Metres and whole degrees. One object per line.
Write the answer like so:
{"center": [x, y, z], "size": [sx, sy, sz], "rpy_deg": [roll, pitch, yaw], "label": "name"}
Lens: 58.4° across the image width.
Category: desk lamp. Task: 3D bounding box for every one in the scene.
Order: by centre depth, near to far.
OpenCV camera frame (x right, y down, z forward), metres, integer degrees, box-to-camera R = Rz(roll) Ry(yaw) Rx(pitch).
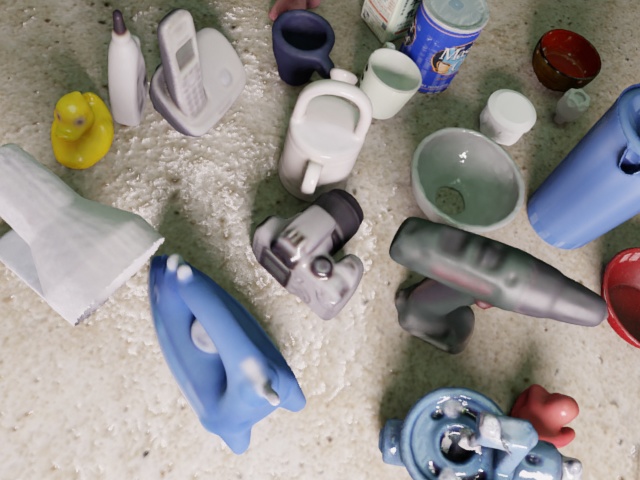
{"center": [-0.265, 0.005, 0.594], "size": [0.203, 0.213, 0.118], "rpy_deg": [37, 63, 7], "label": "desk lamp"}

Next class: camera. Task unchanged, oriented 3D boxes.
{"center": [0.007, 0.003, 0.721], "size": [0.143, 0.100, 0.137], "rpy_deg": [42, 63, 9], "label": "camera"}

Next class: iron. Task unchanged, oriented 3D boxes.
{"center": [-0.120, 0.095, 0.625], "size": [0.119, 0.141, 0.258], "rpy_deg": [-32, 75, -24], "label": "iron"}

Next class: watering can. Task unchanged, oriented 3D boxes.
{"center": [0.007, -0.144, 0.738], "size": [0.101, 0.194, 0.173], "rpy_deg": [-2, 65, -13], "label": "watering can"}

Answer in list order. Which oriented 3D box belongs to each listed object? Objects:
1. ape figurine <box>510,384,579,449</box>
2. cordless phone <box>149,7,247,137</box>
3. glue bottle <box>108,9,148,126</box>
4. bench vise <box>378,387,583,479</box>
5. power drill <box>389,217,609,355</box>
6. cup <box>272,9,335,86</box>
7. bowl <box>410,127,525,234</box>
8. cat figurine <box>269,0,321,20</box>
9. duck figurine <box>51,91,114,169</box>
{"center": [0.276, 0.210, 0.688], "size": [0.076, 0.092, 0.078], "rpy_deg": [-7, 67, -16], "label": "ape figurine"}
{"center": [-0.158, -0.240, 0.751], "size": [0.094, 0.185, 0.148], "rpy_deg": [29, 62, 2], "label": "cordless phone"}
{"center": [-0.248, -0.225, 0.731], "size": [0.037, 0.173, 0.078], "rpy_deg": [9, 63, -8], "label": "glue bottle"}
{"center": [0.184, 0.207, 0.597], "size": [0.208, 0.219, 0.121], "rpy_deg": [-2, 65, -14], "label": "bench vise"}
{"center": [0.178, 0.063, 0.670], "size": [0.229, 0.208, 0.076], "rpy_deg": [26, 62, 1], "label": "power drill"}
{"center": [-0.022, -0.266, 0.846], "size": [0.092, 0.095, 0.117], "rpy_deg": [-31, 75, -24], "label": "cup"}
{"center": [0.198, -0.072, 0.815], "size": [0.167, 0.074, 0.167], "rpy_deg": [5, 64, -10], "label": "bowl"}
{"center": [-0.027, -0.418, 0.905], "size": [0.067, 0.117, 0.128], "rpy_deg": [23, 62, -1], "label": "cat figurine"}
{"center": [-0.308, -0.155, 0.733], "size": [0.077, 0.086, 0.104], "rpy_deg": [13, 63, -6], "label": "duck figurine"}
